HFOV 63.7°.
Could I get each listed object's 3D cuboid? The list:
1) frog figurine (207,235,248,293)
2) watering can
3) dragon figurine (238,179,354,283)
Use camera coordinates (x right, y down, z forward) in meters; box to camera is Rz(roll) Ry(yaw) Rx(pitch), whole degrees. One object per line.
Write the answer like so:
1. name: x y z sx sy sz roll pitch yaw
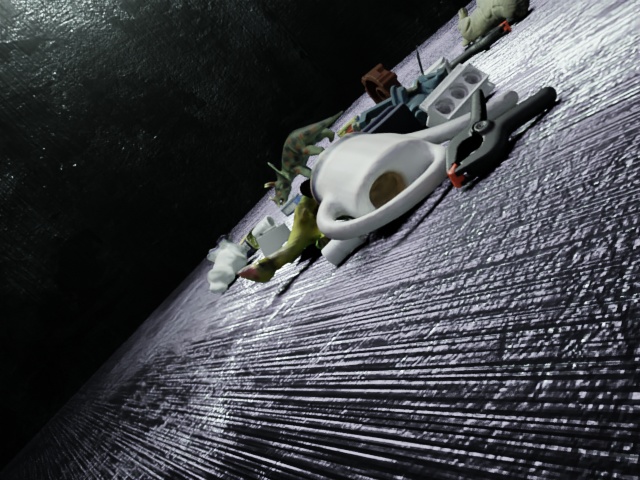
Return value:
1. frog figurine: -0.273 0.086 1.533 0.136 0.121 0.163 -32 50 18
2. watering can: 0.121 -0.122 0.781 0.351 0.102 0.226 -40 30 -16
3. dragon figurine: 0.003 -0.051 1.021 0.417 0.122 0.239 -41 -1 -33
